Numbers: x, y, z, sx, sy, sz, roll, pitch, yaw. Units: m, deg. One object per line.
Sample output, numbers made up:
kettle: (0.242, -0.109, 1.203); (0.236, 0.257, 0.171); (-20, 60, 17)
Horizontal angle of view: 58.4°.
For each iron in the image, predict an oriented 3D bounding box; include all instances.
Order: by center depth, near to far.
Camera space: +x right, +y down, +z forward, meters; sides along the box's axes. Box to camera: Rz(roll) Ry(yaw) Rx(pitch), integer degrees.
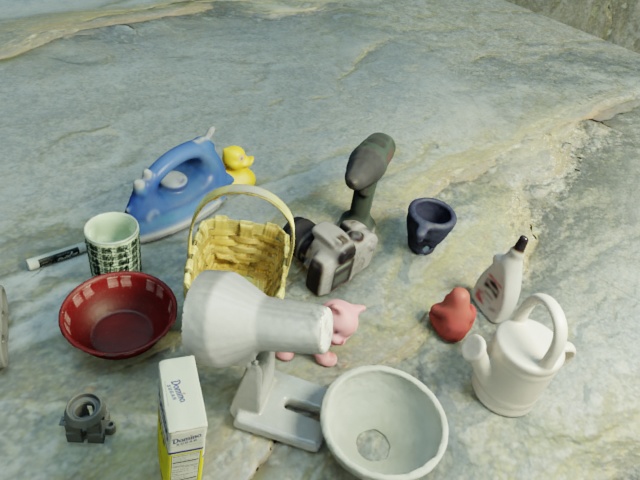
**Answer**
iron: (-0.267, -0.102, 1.025); (0.118, 0.141, 0.259); (28, 43, 18)

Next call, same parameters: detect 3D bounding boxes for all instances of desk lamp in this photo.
desk lamp: (-0.069, 0.147, 0.734); (0.203, 0.213, 0.118); (16, 41, 5)

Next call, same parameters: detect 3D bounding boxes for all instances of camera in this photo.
camera: (0.009, 0.004, 1.001); (0.136, 0.101, 0.143); (37, 47, 27)

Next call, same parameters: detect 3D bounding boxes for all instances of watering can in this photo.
watering can: (0.287, 0.161, 0.815); (0.173, 0.194, 0.100); (-17, 48, -29)

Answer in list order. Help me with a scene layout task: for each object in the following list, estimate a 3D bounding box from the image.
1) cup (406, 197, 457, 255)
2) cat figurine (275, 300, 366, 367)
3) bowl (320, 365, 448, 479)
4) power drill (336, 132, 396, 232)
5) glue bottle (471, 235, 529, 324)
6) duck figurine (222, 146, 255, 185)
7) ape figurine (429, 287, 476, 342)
cup: (0.195, -0.011, 1.065); (0.091, 0.095, 0.118); (24, 42, 14)
cat figurine: (0.001, 0.125, 0.847); (0.128, 0.118, 0.067); (7, 41, -4)
bowl: (0.078, 0.253, 0.753); (0.167, 0.075, 0.167); (7, 41, -6)
power drill: (0.078, -0.089, 1.039); (0.075, 0.208, 0.230); (18, 41, 8)
glue bottle: (0.308, 0.058, 0.953); (0.037, 0.173, 0.078); (-14, 47, -26)
duck figurine: (-0.179, -0.148, 1.141); (0.104, 0.086, 0.077); (2, 42, -10)
ape figurine: (0.220, 0.114, 0.931); (0.077, 0.092, 0.076); (14, 41, 3)
